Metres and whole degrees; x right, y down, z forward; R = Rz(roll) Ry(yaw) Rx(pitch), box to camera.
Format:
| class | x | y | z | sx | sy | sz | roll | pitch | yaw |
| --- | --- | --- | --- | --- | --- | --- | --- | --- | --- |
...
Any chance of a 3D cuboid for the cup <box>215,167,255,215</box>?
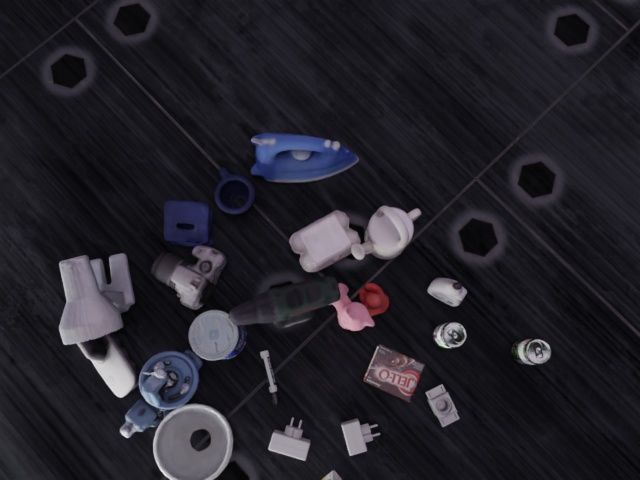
| class | x | y | z | sx | sy | sz | roll | pitch | yaw |
| --- | --- | --- | --- | --- | --- | --- | --- | --- | --- |
| cup | -0.197 | -0.106 | 1.325 | 0.092 | 0.095 | 0.117 | -28 | 80 | -5 |

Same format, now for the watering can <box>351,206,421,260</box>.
| class | x | y | z | sx | sy | sz | roll | pitch | yaw |
| --- | --- | --- | --- | --- | --- | --- | --- | --- | --- |
| watering can | 0.149 | -0.015 | 1.258 | 0.101 | 0.194 | 0.173 | 33 | 81 | 6 |

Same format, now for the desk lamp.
| class | x | y | z | sx | sy | sz | roll | pitch | yaw |
| --- | --- | --- | --- | --- | --- | --- | --- | --- | --- |
| desk lamp | -0.481 | 0.120 | 1.219 | 0.118 | 0.213 | 0.203 | -14 | 79 | -3 |

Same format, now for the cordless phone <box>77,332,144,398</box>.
| class | x | y | z | sx | sy | sz | roll | pitch | yaw |
| --- | --- | --- | --- | --- | --- | --- | --- | --- | --- |
| cordless phone | -0.452 | 0.259 | 1.207 | 0.094 | 0.185 | 0.147 | -40 | 81 | -7 |

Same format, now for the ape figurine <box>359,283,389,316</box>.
| class | x | y | z | sx | sy | sz | roll | pitch | yaw |
| --- | --- | --- | --- | --- | --- | --- | --- | --- | --- |
| ape figurine | 0.119 | 0.136 | 1.281 | 0.076 | 0.092 | 0.078 | 25 | 80 | 5 |

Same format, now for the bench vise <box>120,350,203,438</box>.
| class | x | y | z | sx | sy | sz | roll | pitch | yaw |
| --- | --- | --- | --- | --- | --- | --- | --- | --- | --- |
| bench vise | -0.329 | 0.323 | 1.177 | 0.121 | 0.220 | 0.207 | 21 | 80 | 4 |

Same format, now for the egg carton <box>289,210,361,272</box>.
| class | x | y | z | sx | sy | sz | roll | pitch | yaw |
| --- | --- | --- | --- | --- | --- | --- | --- | --- | --- |
| egg carton | 0.012 | 0.005 | 1.317 | 0.150 | 0.069 | 0.107 | -30 | 81 | -6 |

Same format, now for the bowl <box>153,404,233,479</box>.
| class | x | y | z | sx | sy | sz | roll | pitch | yaw |
| --- | --- | --- | --- | --- | --- | --- | --- | --- | --- |
| bowl | -0.265 | 0.435 | 1.230 | 0.167 | 0.075 | 0.167 | 0 | 79 | 0 |

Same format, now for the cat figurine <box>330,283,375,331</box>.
| class | x | y | z | sx | sy | sz | roll | pitch | yaw |
| --- | --- | --- | --- | --- | --- | --- | --- | --- | --- |
| cat figurine | 0.062 | 0.152 | 1.264 | 0.067 | 0.118 | 0.128 | -37 | 81 | -7 |

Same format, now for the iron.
| class | x | y | z | sx | sy | sz | roll | pitch | yaw |
| --- | --- | --- | --- | --- | --- | --- | --- | --- | --- |
| iron | -0.035 | -0.207 | 1.321 | 0.258 | 0.141 | 0.119 | -1 | 79 | 0 |

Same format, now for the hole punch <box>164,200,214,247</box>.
| class | x | y | z | sx | sy | sz | roll | pitch | yaw |
| --- | --- | --- | --- | --- | --- | --- | --- | --- | --- |
| hole punch | -0.300 | -0.036 | 1.312 | 0.108 | 0.091 | 0.101 | 4 | 79 | 1 |

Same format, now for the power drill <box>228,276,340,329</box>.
| class | x | y | z | sx | sy | sz | roll | pitch | yaw |
| --- | --- | --- | --- | --- | --- | --- | --- | --- | --- |
| power drill | -0.070 | 0.140 | 1.220 | 0.229 | 0.208 | 0.075 | -18 | 79 | -4 |

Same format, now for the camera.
| class | x | y | z | sx | sy | sz | roll | pitch | yaw |
| --- | --- | --- | --- | --- | --- | --- | --- | --- | --- |
| camera | -0.300 | 0.067 | 1.288 | 0.136 | 0.101 | 0.143 | 27 | 80 | 5 |

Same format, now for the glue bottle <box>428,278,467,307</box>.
| class | x | y | z | sx | sy | sz | roll | pitch | yaw |
| --- | --- | --- | --- | --- | --- | --- | --- | --- | --- |
| glue bottle | 0.285 | 0.108 | 1.245 | 0.078 | 0.173 | 0.037 | 31 | 81 | 6 |
